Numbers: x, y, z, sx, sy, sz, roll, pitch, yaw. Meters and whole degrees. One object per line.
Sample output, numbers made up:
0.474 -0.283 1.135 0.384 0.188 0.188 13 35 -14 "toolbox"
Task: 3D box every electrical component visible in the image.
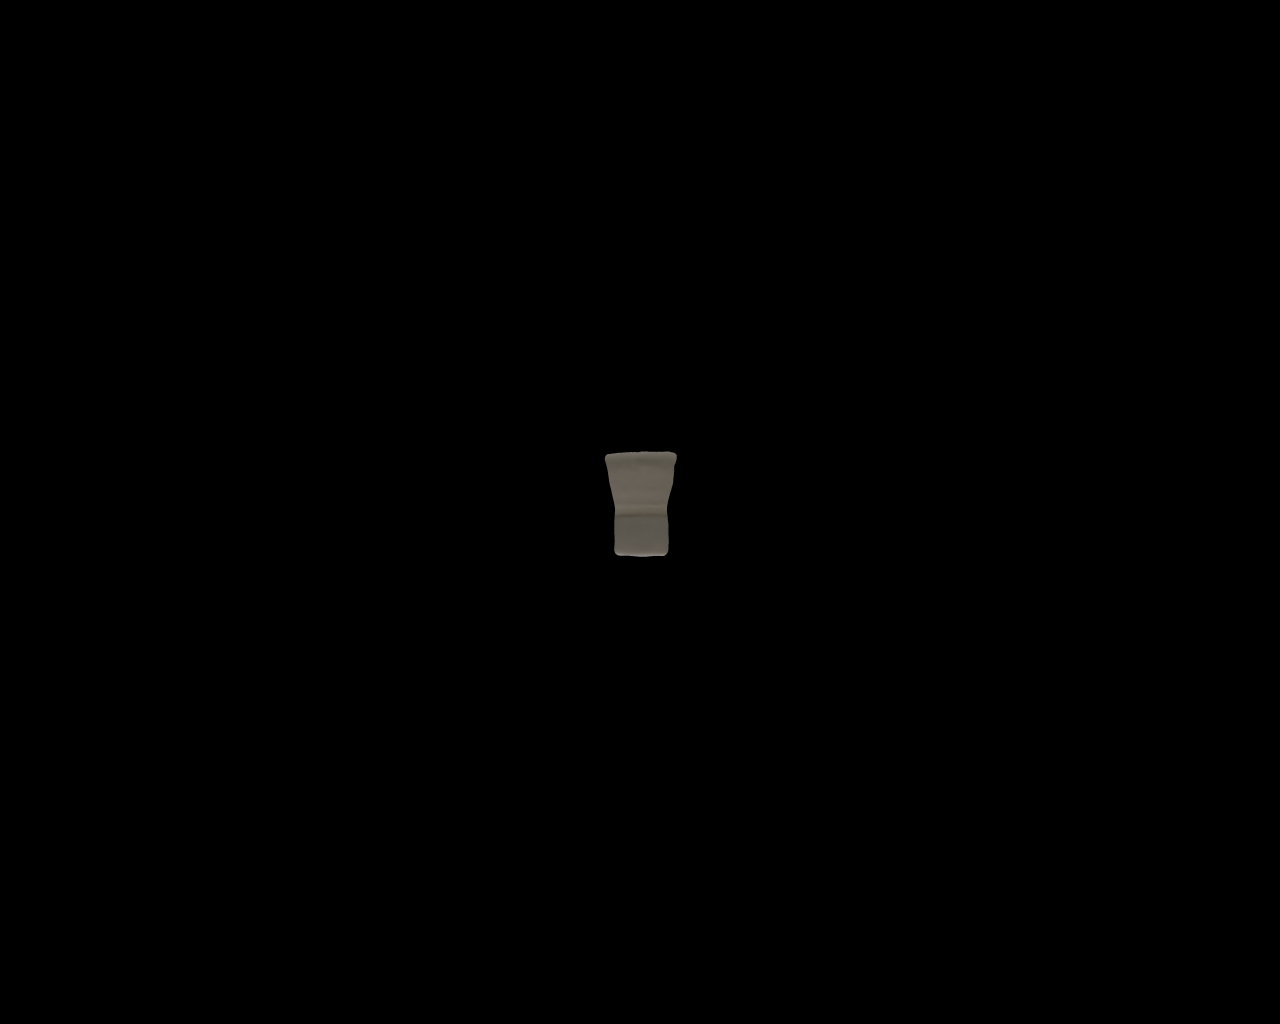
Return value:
0.001 -0.003 0.650 0.044 0.065 0.044 0 -2 0 "electrical component"
